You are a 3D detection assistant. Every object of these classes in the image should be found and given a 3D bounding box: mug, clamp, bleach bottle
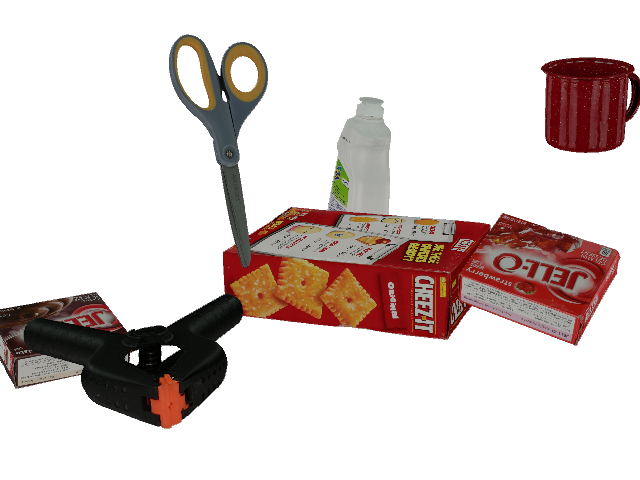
[{"bbox_3d":[0.287,-0.143,1.115,0.117,0.081,0.093,-14,24,-25],"label":"mug"},{"bbox_3d":[-0.108,0.076,0.734,0.164,0.036,0.210,-9,13,-21],"label":"clamp"},{"bbox_3d":[0.046,-0.039,1.241,0.068,0.251,0.103,-1,21,-22],"label":"bleach bottle"}]

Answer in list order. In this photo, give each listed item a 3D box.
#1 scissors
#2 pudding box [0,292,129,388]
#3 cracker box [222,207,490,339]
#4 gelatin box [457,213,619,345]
[{"bbox_3d":[-0.066,-0.086,0.912,0.096,0.202,0.016,-24,0,-27],"label":"scissors"},{"bbox_3d":[-0.247,0.092,1.006,0.113,0.039,0.090,-12,30,-29],"label":"pudding box"},{"bbox_3d":[0.038,0.027,1.008,0.214,0.072,0.164,6,18,20],"label":"cracker box"},{"bbox_3d":[0.149,0.024,0.730,0.089,0.030,0.073,20,47,24],"label":"gelatin box"}]
